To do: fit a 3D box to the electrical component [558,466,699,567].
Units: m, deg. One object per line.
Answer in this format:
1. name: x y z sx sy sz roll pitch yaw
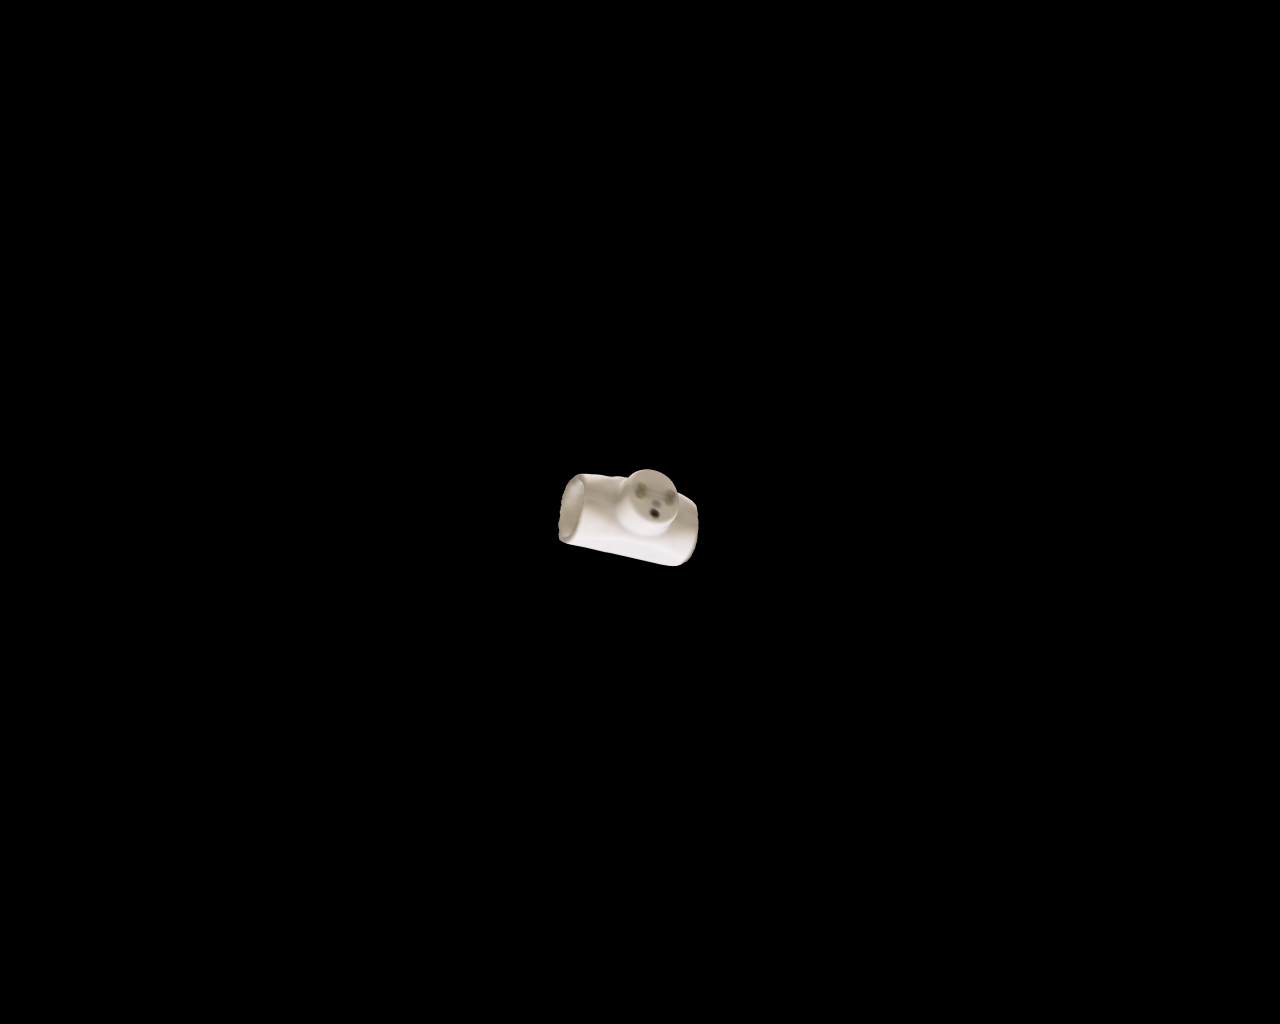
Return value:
1. electrical component: 0.001 -0.003 0.650 0.077 0.044 0.079 13 -32 -22
